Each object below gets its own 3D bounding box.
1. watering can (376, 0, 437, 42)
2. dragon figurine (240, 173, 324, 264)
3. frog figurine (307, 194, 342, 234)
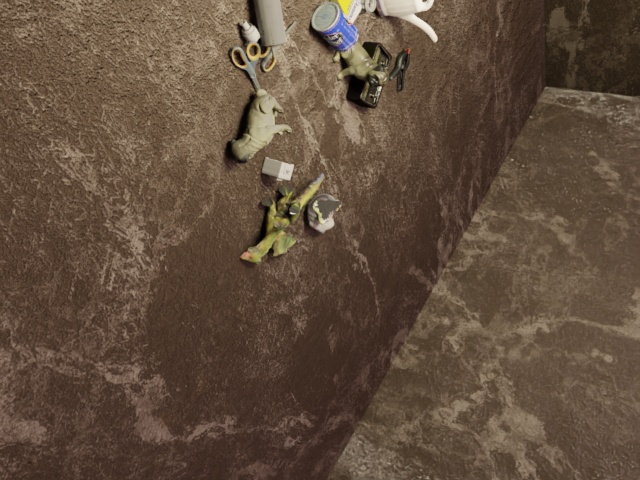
[{"bbox_3d":[0.312,-0.867,1.894,0.340,0.224,0.106,63,38,-46],"label":"watering can"},{"bbox_3d":[-0.119,-0.055,1.810,0.417,0.123,0.237,-38,151,-36],"label":"dragon figurine"},{"bbox_3d":[0.006,-0.098,1.957,0.157,0.122,0.139,120,-7,-70],"label":"frog figurine"}]
